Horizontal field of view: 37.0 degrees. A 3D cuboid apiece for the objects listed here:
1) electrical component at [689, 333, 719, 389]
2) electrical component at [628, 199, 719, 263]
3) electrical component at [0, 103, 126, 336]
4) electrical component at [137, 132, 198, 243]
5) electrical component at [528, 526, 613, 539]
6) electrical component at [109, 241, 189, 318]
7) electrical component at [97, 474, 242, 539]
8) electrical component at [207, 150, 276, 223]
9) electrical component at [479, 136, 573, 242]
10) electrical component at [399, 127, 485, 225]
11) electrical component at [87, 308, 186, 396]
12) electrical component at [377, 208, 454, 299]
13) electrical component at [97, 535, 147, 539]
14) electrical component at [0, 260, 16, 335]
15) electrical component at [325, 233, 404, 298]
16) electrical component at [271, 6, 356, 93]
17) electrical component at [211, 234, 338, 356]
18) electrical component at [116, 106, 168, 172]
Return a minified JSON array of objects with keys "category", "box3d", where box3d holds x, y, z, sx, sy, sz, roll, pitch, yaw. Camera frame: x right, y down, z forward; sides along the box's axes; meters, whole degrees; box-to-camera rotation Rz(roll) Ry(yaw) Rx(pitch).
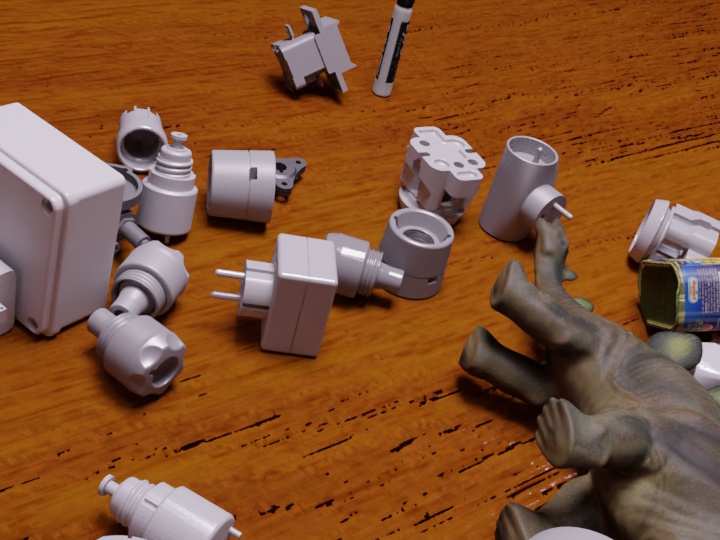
[{"category":"electrical component","box3d":[0.273,0.073,0.785,0.077,0.043,0.079,16,36,0]},{"category":"electrical component","box3d":[0.262,-0.024,0.900,0.057,0.058,0.078,26,37,9]},{"category":"electrical component","box3d":[-0.210,-0.033,0.683,0.109,0.108,0.056,34,36,22]},{"category":"electrical component","box3d":[-0.138,-0.061,0.780,0.040,0.078,0.040,12,21,-5]},{"category":"electrical component","box3d":[0.103,0.181,0.534,0.099,0.099,0.064,34,33,23]},{"category":"electrical component","box3d":[-0.142,0.013,0.704,0.043,0.043,0.062,21,38,7]},{"category":"electrical component","box3d":[-0.103,0.131,0.564,0.078,0.040,0.040,27,37,14]},{"category":"electrical component","box3d":[-0.091,-0.065,0.818,0.047,0.055,0.055,3,38,-12]},{"category":"electrical component","box3d":[0.141,-0.056,0.877,0.043,0.077,0.079,-18,48,-38]},{"category":"electrical component","box3d":[0.064,-0.073,0.887,0.058,0.057,0.078,-8,42,-29]},{"category":"electrical component","box3d":[-0.141,0.046,0.660,0.062,0.043,0.043,33,39,24]},{"category":"electrical component","box3d":[0.041,-0.014,0.807,0.055,0.047,0.055,11,36,-8]},{"category":"electrical component","box3d":[-0.115,0.169,0.500,0.080,0.051,0.080,11,36,-8]},{"category":"electrical component","box3d":[-0.254,0.024,0.639,0.056,0.050,0.089,34,40,23]},{"category":"electrical component","box3d":[0.000,0.000,0.776,0.062,0.043,0.043,17,36,-2]},{"category":"electrical component","box3d":[-0.045,-0.200,1.001,0.064,0.081,0.042,-27,24,-9]},{"category":"electrical component","box3d":[-0.060,0.014,0.714,0.077,0.065,0.047,8,36,-11]},{"category":"electrical component","box3d":[-0.174,-0.105,0.853,0.040,0.040,0.046,4,31,-16]}]
